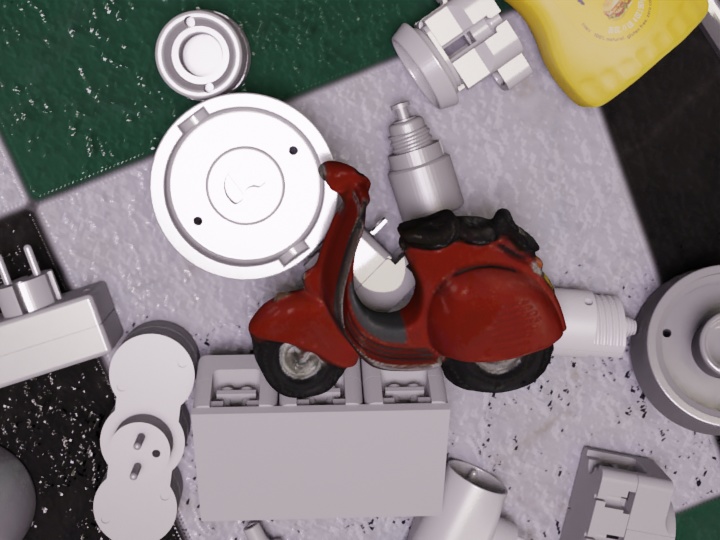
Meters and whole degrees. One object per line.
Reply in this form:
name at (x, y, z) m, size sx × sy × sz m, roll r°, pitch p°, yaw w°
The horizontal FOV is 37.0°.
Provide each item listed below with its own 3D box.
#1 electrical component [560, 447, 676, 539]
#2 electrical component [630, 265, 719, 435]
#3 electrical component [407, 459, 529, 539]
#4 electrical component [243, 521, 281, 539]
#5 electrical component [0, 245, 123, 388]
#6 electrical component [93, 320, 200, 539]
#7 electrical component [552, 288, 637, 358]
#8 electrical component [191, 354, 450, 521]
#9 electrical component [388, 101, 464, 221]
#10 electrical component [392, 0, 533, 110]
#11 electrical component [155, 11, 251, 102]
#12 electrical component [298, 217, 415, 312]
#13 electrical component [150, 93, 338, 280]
electrical component at (0.169, 0.169, 0.704) m, size 0.056 × 0.050 × 0.089 m, roll 11°, pitch 100°, yaw -5°
electrical component at (0.225, 0.048, 0.662) m, size 0.108 × 0.060 × 0.108 m, roll -1°, pitch 82°, yaw 8°
electrical component at (0.077, 0.175, 0.703) m, size 0.079 × 0.043 × 0.077 m, roll 24°, pitch 99°, yaw -8°
electrical component at (-0.058, 0.193, 0.705) m, size 0.035 × 0.035 × 0.061 m, roll -26°, pitch 98°, yaw 2°
electrical component at (-0.200, 0.023, 0.659) m, size 0.083 × 0.047 × 0.075 m, roll -18°, pitch 101°, yaw 0°
electrical component at (-0.134, 0.106, 0.664) m, size 0.052 × 0.073 × 0.138 m, roll 8°, pitch 100°, yaw -5°
electrical component at (0.134, 0.033, 0.680) m, size 0.081 × 0.043 × 0.043 m, roll 4°, pitch 100°, yaw -4°
electrical component at (-0.024, 0.100, 0.666) m, size 0.150 × 0.061 × 0.089 m, roll -1°, pitch 124°, yaw -3°
electrical component at (0.036, -0.064, 0.659) m, size 0.040 × 0.040 × 0.078 m, roll -18°, pitch 101°, yaw 0°
electrical component at (0.056, -0.133, 0.639) m, size 0.057 × 0.058 × 0.078 m, roll -35°, pitch 100°, yaw 1°
electrical component at (-0.093, -0.127, 0.637) m, size 0.055 × 0.047 × 0.055 m, roll -1°, pitch 100°, yaw -3°
electrical component at (0.000, 0.000, 0.669) m, size 0.064 × 0.042 × 0.081 m, roll 44°, pitch 95°, yaw -7°
electrical component at (-0.068, -0.052, 0.645) m, size 0.108 × 0.060 × 0.108 m, roll -1°, pitch 100°, yaw -3°
